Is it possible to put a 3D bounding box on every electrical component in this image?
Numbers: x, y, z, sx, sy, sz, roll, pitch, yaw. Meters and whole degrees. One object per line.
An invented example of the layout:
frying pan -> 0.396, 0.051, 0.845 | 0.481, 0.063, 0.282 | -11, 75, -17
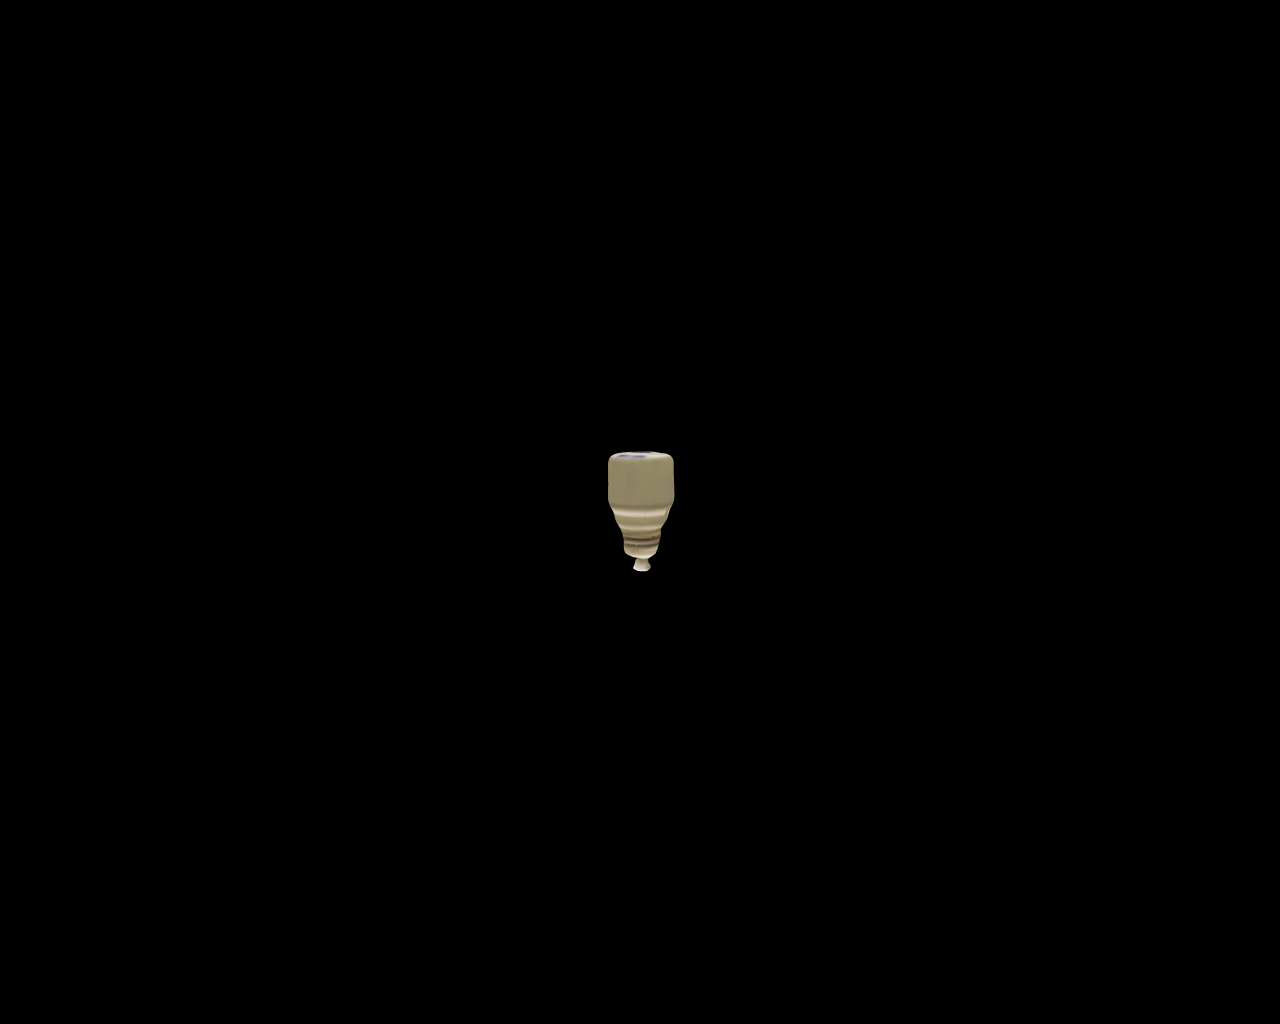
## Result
electrical component -> 0.001, -0.003, 0.650 | 0.040, 0.078, 0.040 | 0, 8, 0
